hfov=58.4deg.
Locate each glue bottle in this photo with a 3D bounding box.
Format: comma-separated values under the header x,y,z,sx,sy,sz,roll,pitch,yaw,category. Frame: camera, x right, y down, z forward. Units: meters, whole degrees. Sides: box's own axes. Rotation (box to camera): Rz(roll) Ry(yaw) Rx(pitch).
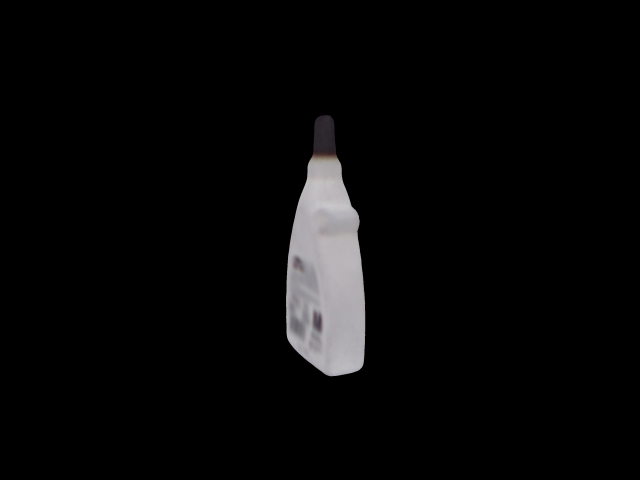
x,y,z,sx,sy,sz,roll,pitch,yaw,category
0.004,0.001,0.400,0.037,0.173,0.078,-7,15,-26,glue bottle
